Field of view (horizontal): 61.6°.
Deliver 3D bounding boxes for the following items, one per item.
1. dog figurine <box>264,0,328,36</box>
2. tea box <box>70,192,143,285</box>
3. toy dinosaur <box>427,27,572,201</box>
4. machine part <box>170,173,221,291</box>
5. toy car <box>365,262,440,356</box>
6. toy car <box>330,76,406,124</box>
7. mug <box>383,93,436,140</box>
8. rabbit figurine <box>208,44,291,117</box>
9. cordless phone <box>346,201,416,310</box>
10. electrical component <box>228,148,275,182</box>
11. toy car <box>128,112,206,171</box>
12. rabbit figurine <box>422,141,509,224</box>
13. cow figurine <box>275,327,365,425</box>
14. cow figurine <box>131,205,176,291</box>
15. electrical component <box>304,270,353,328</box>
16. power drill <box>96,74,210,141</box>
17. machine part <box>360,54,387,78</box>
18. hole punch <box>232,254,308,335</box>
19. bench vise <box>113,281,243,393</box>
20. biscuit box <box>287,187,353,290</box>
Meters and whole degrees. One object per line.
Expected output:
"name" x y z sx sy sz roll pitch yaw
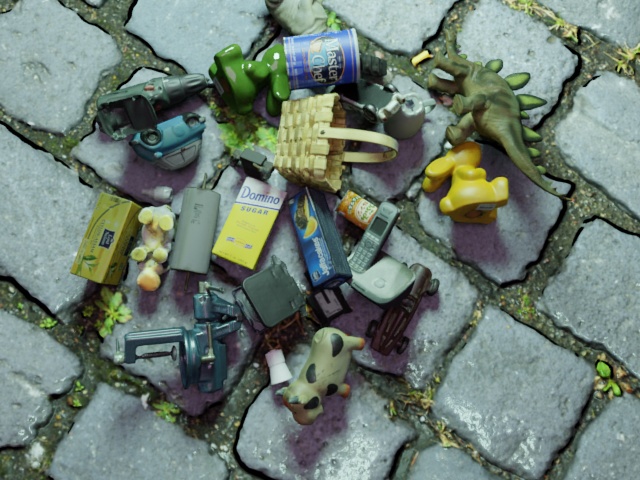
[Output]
"dog figurine" -0.054 -0.452 1.144 0.173 0.121 0.190 9 98 24
"tea box" -0.419 0.000 1.069 0.068 0.098 0.169 17 84 1
"toy dinosaur" 0.355 -0.265 1.097 0.199 0.105 0.471 -9 64 -10
"machine part" -0.251 -0.017 1.088 0.079 0.079 0.243 10 83 -1
"toy car" 0.169 0.140 1.101 0.089 0.053 0.202 30 82 -2
"toy car" 0.093 -0.290 1.097 0.073 0.056 0.202 -46 45 -5
"mug" 0.192 -0.266 1.122 0.110 0.107 0.080 -15 86 -2
"rabbit figurine" -0.121 -0.343 1.118 0.170 0.121 0.159 -32 89 -20
"cordless phone" 0.133 0.028 1.047 0.147 0.088 0.184 35 105 41
"electrical component" -0.141 -0.152 1.100 0.102 0.078 0.045 26 63 10
"toy car" -0.302 -0.197 1.105 0.162 0.109 0.102 -25 110 -16
"rabbit figurine" 0.298 -0.126 1.123 0.162 0.121 0.173 -2 69 6
"cow figurine" -0.003 0.264 1.043 0.127 0.086 0.195 24 83 -30
"cow figurine" -0.333 0.015 1.083 0.068 0.098 0.167 12 101 -7
"electrical component" 0.007 0.113 1.098 0.075 0.048 0.119 -33 85 -6
"power drill" -0.341 -0.273 1.062 0.232 0.207 0.085 -13 123 3
"machine part" 0.105 -0.365 1.120 0.084 0.139 0.039 19 110 -2
"hole punch" -0.104 0.118 1.084 0.116 0.092 0.142 -27 81 -35
"bench vise" -0.270 0.191 1.032 0.241 0.129 0.223 -3 103 -21
"biscuit box" -0.002 -0.003 1.068 0.059 0.062 0.203 -32 63 27
